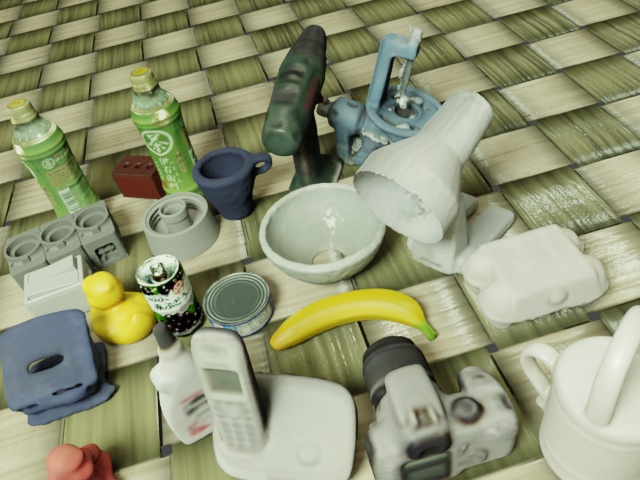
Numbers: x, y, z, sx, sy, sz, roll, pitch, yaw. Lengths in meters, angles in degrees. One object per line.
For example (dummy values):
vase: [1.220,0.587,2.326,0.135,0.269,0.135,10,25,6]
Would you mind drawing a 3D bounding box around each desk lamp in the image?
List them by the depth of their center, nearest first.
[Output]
desk lamp: [0.145,-0.059,0.693,0.117,0.214,0.203,27,56,34]

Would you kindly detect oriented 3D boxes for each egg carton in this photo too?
egg carton: [0.249,0.044,0.670,0.150,0.069,0.107,-16,44,-4]

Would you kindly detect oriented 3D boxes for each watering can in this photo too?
watering can: [0.257,0.134,0.486,0.172,0.194,0.101,9,48,21]

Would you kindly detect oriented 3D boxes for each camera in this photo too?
camera: [0.103,0.154,0.566,0.143,0.101,0.136,-16,44,-4]

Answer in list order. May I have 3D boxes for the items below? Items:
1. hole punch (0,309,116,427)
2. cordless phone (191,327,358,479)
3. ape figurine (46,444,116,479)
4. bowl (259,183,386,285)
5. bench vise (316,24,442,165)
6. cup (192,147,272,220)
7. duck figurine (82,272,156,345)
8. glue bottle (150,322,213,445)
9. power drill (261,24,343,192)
hole punch: [-0.309,0.147,0.669,0.109,0.091,0.101,-19,44,-7]
cordless phone: [-0.042,0.153,0.537,0.147,0.185,0.094,-1,45,12]
ape figurine: [-0.237,0.234,0.564,0.076,0.092,0.078,-6,44,7]
bowl: [0.007,0.003,0.761,0.167,0.075,0.167,-6,44,6]
bench vise: [0.089,-0.203,0.849,0.207,0.220,0.121,-4,44,9]
cup: [-0.122,-0.082,0.861,0.118,0.095,0.091,-18,44,-6]
duck figurine: [-0.264,0.080,0.732,0.104,0.086,0.078,22,53,31]
glue bottle: [-0.135,0.140,0.580,0.078,0.173,0.037,-33,47,-20]
power drill: [-0.020,-0.176,0.853,0.075,0.209,0.230,3,46,16]
